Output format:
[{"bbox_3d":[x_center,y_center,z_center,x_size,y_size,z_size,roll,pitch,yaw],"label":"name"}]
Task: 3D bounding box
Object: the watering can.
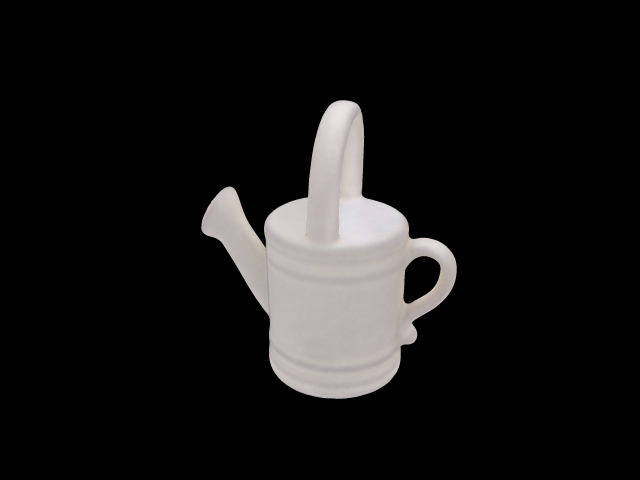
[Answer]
[{"bbox_3d":[0.003,0.002,0.398,0.173,0.194,0.101,-2,24,-5],"label":"watering can"}]
